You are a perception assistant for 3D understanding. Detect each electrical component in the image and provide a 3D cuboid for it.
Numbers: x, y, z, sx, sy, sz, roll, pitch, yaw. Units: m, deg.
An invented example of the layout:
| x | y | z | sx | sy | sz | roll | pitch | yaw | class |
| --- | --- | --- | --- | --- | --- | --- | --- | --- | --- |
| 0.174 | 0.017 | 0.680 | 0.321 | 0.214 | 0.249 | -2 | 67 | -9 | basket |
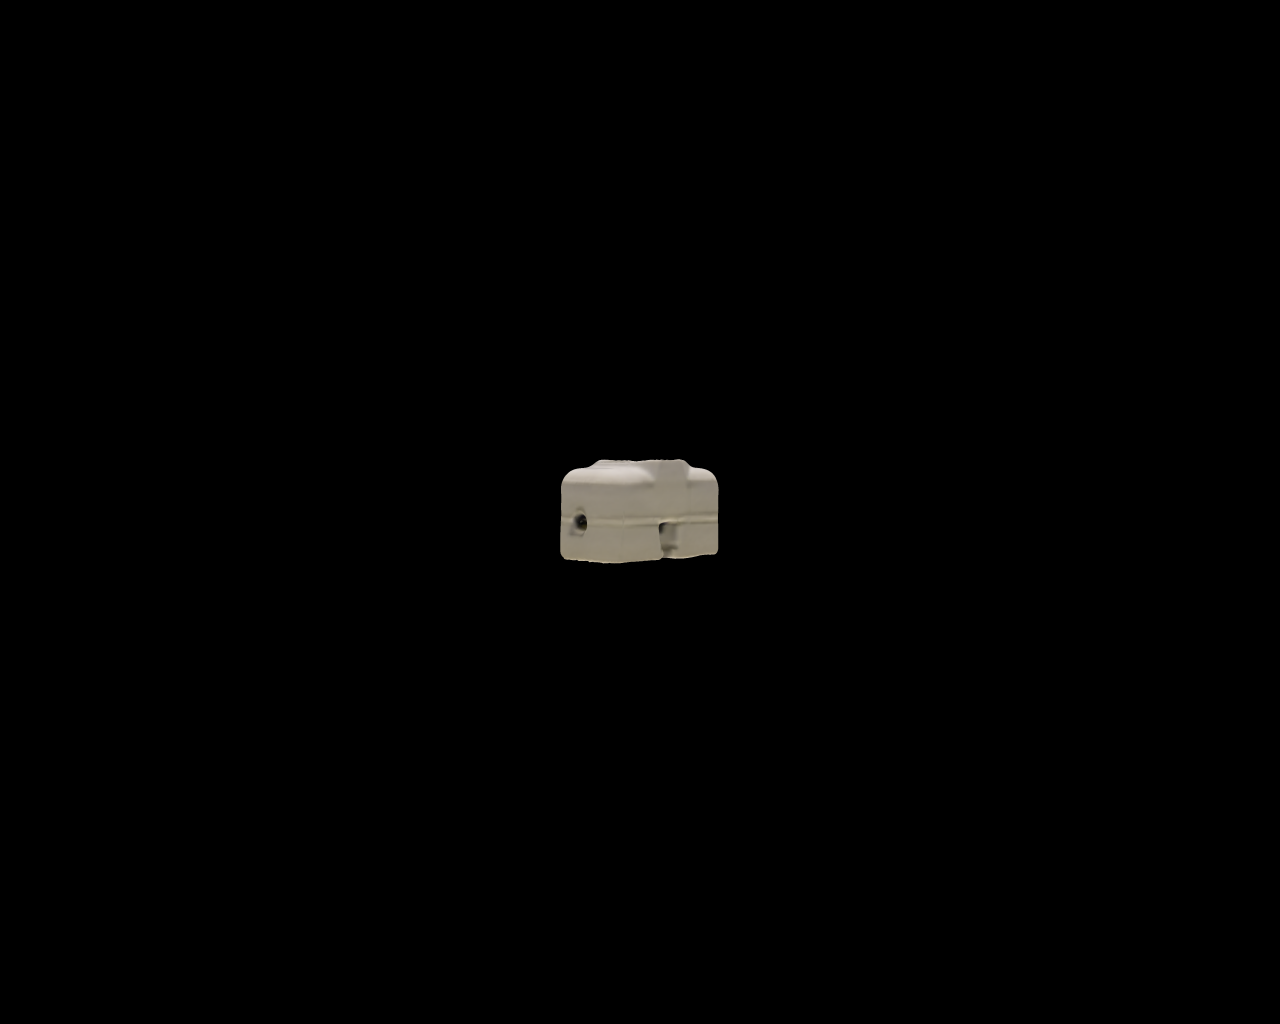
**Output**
| x | y | z | sx | sy | sz | roll | pitch | yaw | class |
| --- | --- | --- | --- | --- | --- | --- | --- | --- | --- |
| 0.001 | -0.003 | 0.650 | 0.095 | 0.059 | 0.053 | -2 | 3 | -40 | electrical component |
